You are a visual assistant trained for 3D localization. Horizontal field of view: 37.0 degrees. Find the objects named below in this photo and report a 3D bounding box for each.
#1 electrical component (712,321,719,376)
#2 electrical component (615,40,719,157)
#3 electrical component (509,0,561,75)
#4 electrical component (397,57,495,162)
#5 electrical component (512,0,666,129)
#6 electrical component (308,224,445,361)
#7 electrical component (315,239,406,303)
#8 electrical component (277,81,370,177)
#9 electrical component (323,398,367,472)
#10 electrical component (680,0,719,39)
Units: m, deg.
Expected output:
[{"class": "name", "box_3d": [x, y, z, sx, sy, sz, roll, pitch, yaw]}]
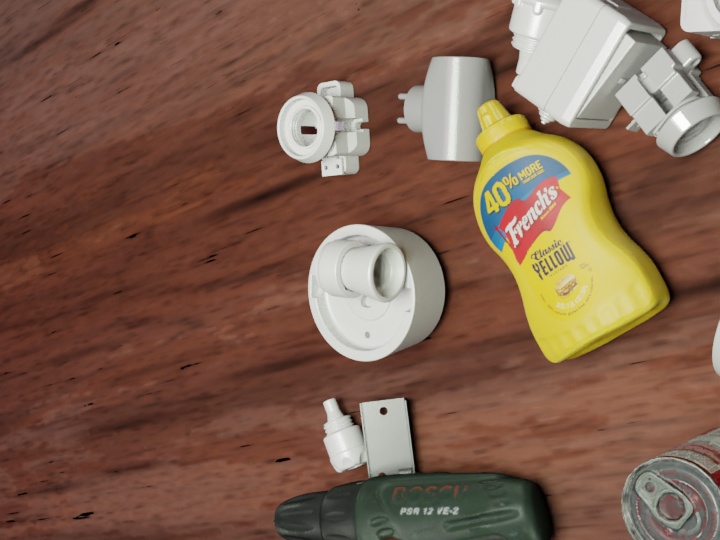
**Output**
[{"class": "electrical component", "box_3d": [0.256, 0.029, 0.645, 0.060, 0.108, 0.108, 32, 114, 39]}, {"class": "electrical component", "box_3d": [0.207, -0.108, 0.708, 0.066, 0.048, 0.055, -47, 58, 32]}, {"class": "electrical component", "box_3d": [0.127, -0.169, 0.768, 0.048, 0.048, 0.062, 29, 119, 34]}, {"class": "electrical component", "box_3d": [0.061, -0.123, 0.827, 0.079, 0.043, 0.077, 8, 100, 39]}, {"class": "electrical component", "box_3d": [0.156, -0.136, 0.735, 0.061, 0.062, 0.096, 43, 119, 28]}, {"class": "electrical component", "box_3d": [0.018, 0.016, 0.865, 0.108, 0.060, 0.108, 5, 97, 39]}, {"class": "electrical component", "box_3d": [0.000, 0.000, 0.808, 0.055, 0.045, 0.045, 6, 98, 39]}, {"class": "electrical component", "box_3d": [-0.031, -0.118, 0.894, 0.058, 0.057, 0.078, -2, 93, 40]}, {"class": "electrical component", "box_3d": [-0.016, 0.140, 0.924, 0.035, 0.035, 0.061, -33, 71, 37]}, {"class": "electrical component", "box_3d": [0.250, -0.219, 0.649, 0.089, 0.062, 0.150, 8, 99, 39]}]
